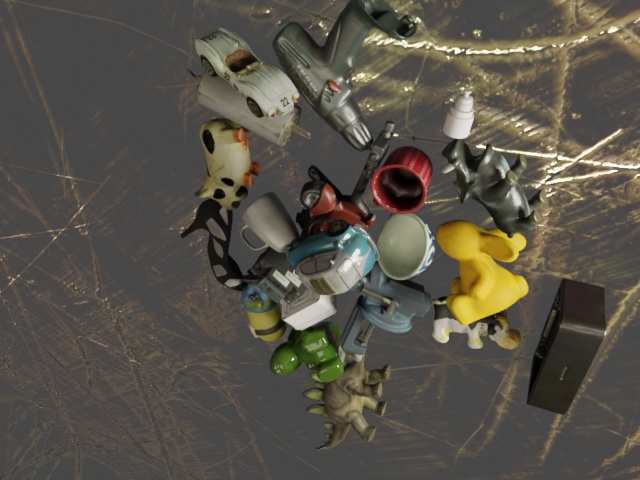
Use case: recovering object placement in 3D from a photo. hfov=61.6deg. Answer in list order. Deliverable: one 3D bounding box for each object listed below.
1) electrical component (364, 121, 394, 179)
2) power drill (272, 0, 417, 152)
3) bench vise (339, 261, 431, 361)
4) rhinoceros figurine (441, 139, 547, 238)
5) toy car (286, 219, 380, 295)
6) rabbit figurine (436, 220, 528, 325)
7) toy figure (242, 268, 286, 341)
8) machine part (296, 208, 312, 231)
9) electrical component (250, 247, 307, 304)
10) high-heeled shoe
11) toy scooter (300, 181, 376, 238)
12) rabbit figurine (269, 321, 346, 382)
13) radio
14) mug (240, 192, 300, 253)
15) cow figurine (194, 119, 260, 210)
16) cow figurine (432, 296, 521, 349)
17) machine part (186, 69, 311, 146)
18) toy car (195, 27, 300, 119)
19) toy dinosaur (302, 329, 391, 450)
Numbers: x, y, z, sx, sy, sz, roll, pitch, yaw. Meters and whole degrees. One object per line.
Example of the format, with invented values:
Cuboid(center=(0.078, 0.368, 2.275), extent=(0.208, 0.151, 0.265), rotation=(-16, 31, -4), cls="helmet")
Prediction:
Cuboid(center=(0.098, -0.150, 0.890), extent=(0.021, 0.063, 0.094), rotation=(26, 132, 7), cls="electrical component")
Cuboid(center=(0.051, -0.268, 0.819), extent=(0.232, 0.086, 0.207), rotation=(44, 140, -7), cls="power drill")
Cuboid(center=(0.092, 0.139, 1.075), extent=(0.224, 0.129, 0.240), rotation=(16, 115, -10), cls="bench vise")
Cuboid(center=(0.273, -0.087, 0.852), extent=(0.190, 0.073, 0.112), rotation=(45, 143, -15), cls="rhinoceros figurine")
Cuboid(center=(0.016, 0.042, 0.915), extent=(0.162, 0.103, 0.109), rotation=(-16, 128, 24), cls="toy car")
Cuboid(center=(0.270, 0.039, 0.926), extent=(0.162, 0.122, 0.173), rotation=(-29, 90, 37), cls="rabbit figurine")
Cuboid(center=(-0.131, 0.155, 1.238), extent=(0.089, 0.082, 0.179), rotation=(18, 127, 37), cls="toy figure")
Cuboid(center=(-0.002, -0.003, 1.080), extent=(0.084, 0.039, 0.138), rotation=(-10, 122, 39), cls="machine part")
Cuboid(center=(-0.074, 0.062, 1.102), extent=(0.115, 0.134, 0.058), rotation=(42, 133, -6), cls="electrical component")
Cuboid(center=(-0.193, 0.010, 1.187), extent=(0.145, 0.086, 0.248), rotation=(-33, 129, 10), cls="high-heeled shoe")
Cuboid(center=(0.031, -0.020, 0.975), extent=(0.135, 0.075, 0.183), rotation=(14, 134, 11), cls="toy scooter")
Cuboid(center=(-0.038, 0.241, 1.215), extent=(0.170, 0.159, 0.121), rotation=(-22, 113, 17), cls="rabbit figurine")
Cuboid(center=(0.430, 0.186, 0.943), extent=(0.073, 0.131, 0.229), rotation=(15, 131, 16), cls="radio")
Cuboid(center=(-0.099, -0.021, 1.051), extent=(0.109, 0.080, 0.107), rotation=(-42, 79, 4), cls="mug")
Cuboid(center=(-0.184, -0.140, 1.031), extent=(0.127, 0.085, 0.194), rotation=(8, 132, 14), cls="cow figurine")
Cuboid(center=(0.300, 0.153, 1.032), extent=(0.168, 0.068, 0.098), rotation=(6, 122, 22), cls="cow figurine")
Cuboid(center=(-0.123, -0.233, 0.930), extent=(0.243, 0.079, 0.079), rotation=(27, 133, 5), cls="machine part")
Cuboid(center=(-0.119, -0.269, 0.866), extent=(0.202, 0.073, 0.056), rotation=(43, 155, 17), cls="toy car")
Cuboid(center=(0.061, 0.399, 1.331), extent=(0.199, 0.105, 0.470), rotation=(20, 124, 22), cls="toy dinosaur")
